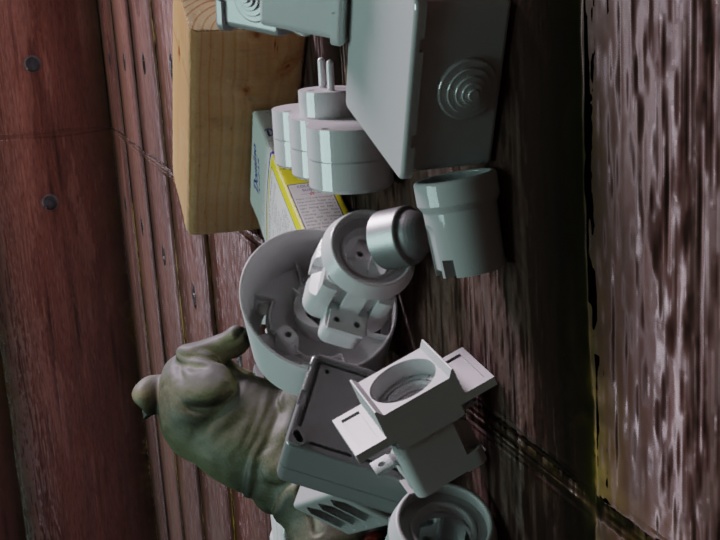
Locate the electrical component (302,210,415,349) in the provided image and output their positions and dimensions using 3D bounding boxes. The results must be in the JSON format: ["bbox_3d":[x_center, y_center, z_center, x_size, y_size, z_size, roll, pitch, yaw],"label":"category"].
[{"bbox_3d":[0.000,0.000,0.646,0.057,0.058,0.078,121,164,-58],"label":"electrical component"}]

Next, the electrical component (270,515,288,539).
[{"bbox_3d":[-0.043,0.237,0.904,0.059,0.054,0.095,-156,60,-71],"label":"electrical component"}]

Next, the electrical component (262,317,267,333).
[{"bbox_3d":[-0.056,0.028,0.859,0.048,0.066,0.055,-2,106,39],"label":"electrical component"}]

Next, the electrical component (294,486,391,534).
[{"bbox_3d":[0.000,0.128,0.716,0.066,0.047,0.076,-34,30,56],"label":"electrical component"}]

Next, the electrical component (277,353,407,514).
[{"bbox_3d":[0.006,0.100,0.627,0.061,0.096,0.061,108,179,-55],"label":"electrical component"}]

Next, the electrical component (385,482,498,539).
[{"bbox_3d":[0.043,0.152,0.576,0.078,0.058,0.057,-116,22,-46],"label":"electrical component"}]

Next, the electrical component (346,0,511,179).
[{"bbox_3d":[0.031,-0.104,0.519,0.099,0.048,0.099,-120,28,-52],"label":"electrical component"}]

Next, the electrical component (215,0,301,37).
[{"bbox_3d":[-0.039,-0.189,0.636,0.048,0.100,0.099,19,121,33],"label":"electrical component"}]

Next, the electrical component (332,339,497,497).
[{"bbox_3d":[0.032,0.079,0.561,0.063,0.081,0.042,65,172,-25],"label":"electrical component"}]

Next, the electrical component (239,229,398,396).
[{"bbox_3d":[-0.026,0.030,0.684,0.064,0.099,0.099,93,161,-50],"label":"electrical component"}]

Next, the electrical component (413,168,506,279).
[{"bbox_3d":[0.049,-0.022,0.513,0.040,0.040,0.046,-159,57,-71],"label":"electrical component"}]

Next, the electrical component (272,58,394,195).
[{"bbox_3d":[-0.020,-0.097,0.684,0.138,0.052,0.073,-141,46,-66],"label":"electrical component"}]

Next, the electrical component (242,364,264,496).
[{"bbox_3d":[-0.074,0.148,0.954,0.121,0.063,0.078,103,154,-50],"label":"electrical component"}]

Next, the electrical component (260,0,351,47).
[{"bbox_3d":[-0.014,-0.176,0.563,0.099,0.048,0.099,-53,-27,-52],"label":"electrical component"}]
